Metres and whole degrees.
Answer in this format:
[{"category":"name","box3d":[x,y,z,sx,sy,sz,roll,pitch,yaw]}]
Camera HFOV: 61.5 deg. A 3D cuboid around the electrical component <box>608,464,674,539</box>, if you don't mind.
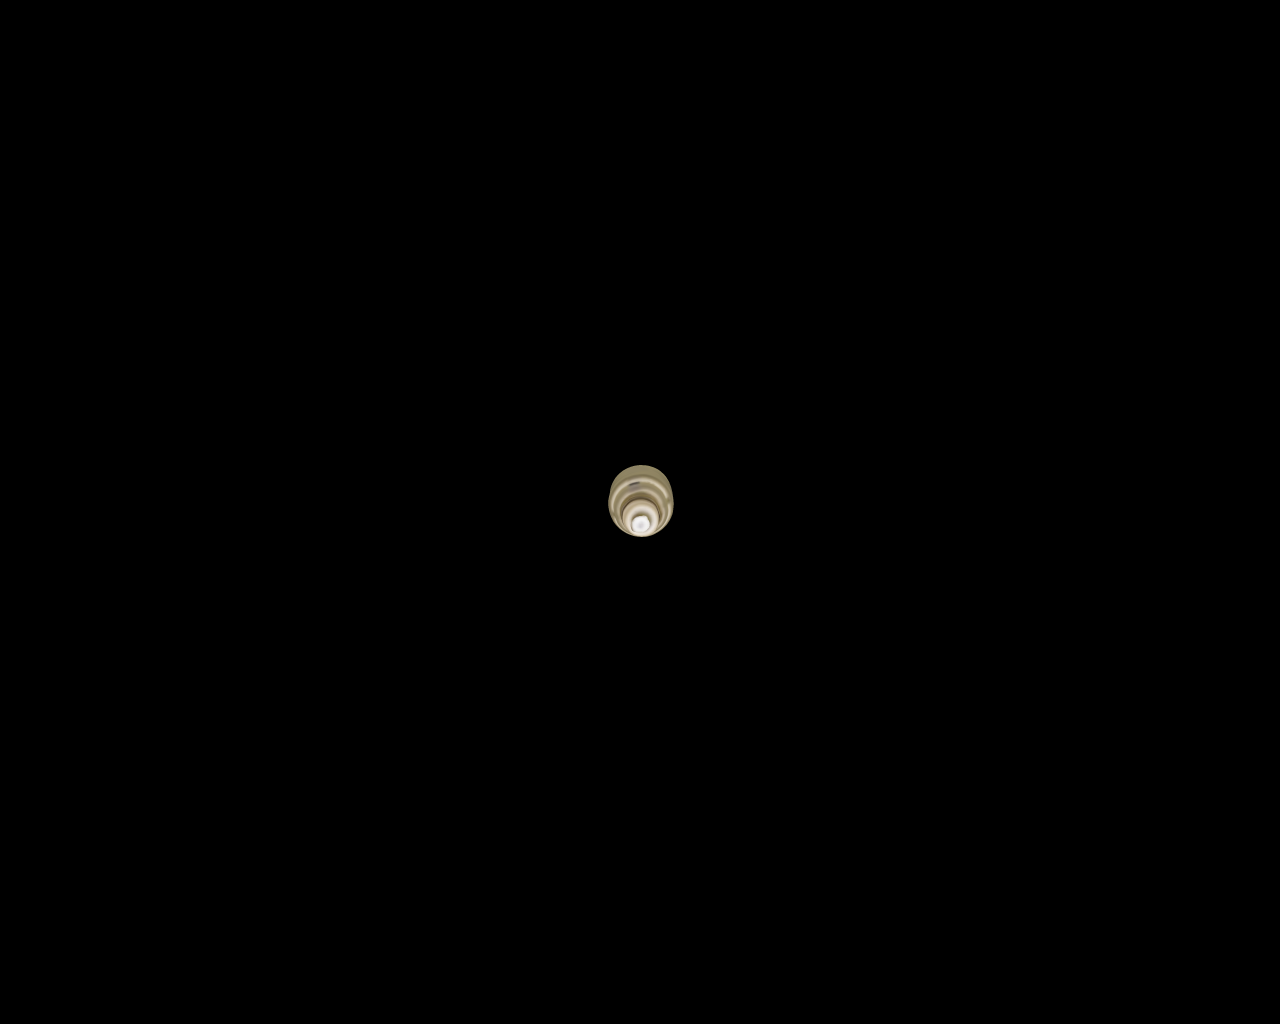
[{"category":"electrical component","box3d":[0.001,-0.003,0.650,0.040,0.040,0.078,0,16,0]}]
